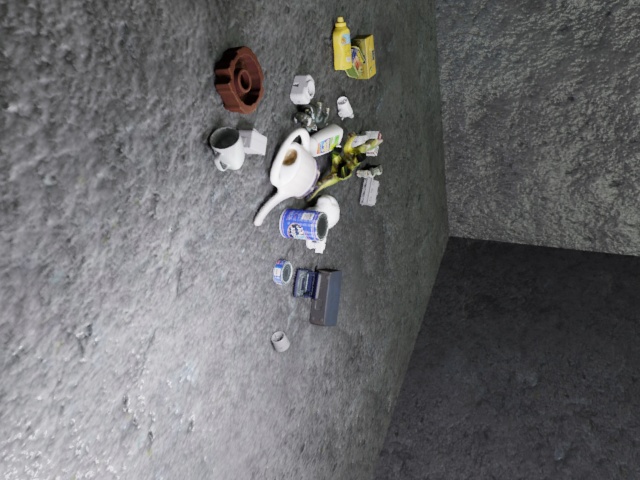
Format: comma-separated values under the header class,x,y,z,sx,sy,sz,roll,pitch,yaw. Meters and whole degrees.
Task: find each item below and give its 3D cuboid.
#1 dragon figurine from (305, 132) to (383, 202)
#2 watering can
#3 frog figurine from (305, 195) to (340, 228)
class,x,y,z,sx,sy,sz,roll,pitch,yaw
dragon figurine,0.092,-0.274,2.024,0.412,0.123,0.240,-44,168,-5
watering can,-0.105,-0.191,1.674,0.222,0.104,0.349,30,81,-64
frog figurine,0.006,-0.096,1.908,0.161,0.123,0.136,-40,152,-72
